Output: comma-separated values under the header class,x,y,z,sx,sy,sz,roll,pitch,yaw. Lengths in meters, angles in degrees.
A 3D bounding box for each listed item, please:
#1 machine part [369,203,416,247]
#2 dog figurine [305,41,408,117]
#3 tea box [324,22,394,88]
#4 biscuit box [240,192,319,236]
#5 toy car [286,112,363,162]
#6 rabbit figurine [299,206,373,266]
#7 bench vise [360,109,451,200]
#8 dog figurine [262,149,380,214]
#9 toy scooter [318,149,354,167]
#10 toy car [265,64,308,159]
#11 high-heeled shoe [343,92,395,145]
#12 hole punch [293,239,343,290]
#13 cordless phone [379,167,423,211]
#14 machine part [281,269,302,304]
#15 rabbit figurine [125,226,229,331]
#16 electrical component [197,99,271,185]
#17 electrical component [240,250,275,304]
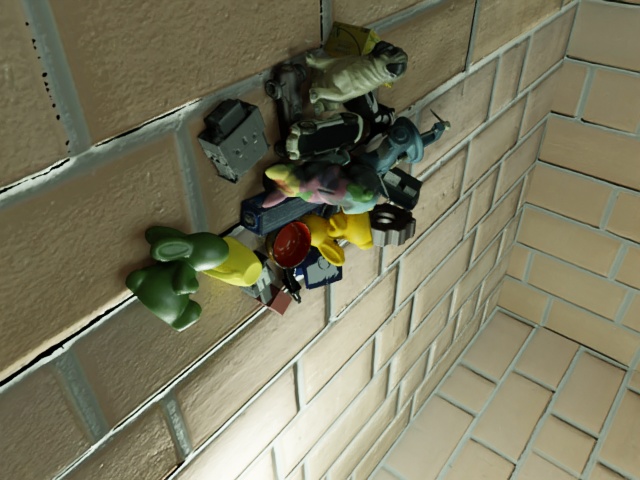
class,x,y,z,sx,sy,sz,roll,pitch,yaw
machine part,0.178,-0.046,1.496,0.179,0.180,0.056,-32,134,-43
dog figurine,0.074,-0.318,1.067,0.172,0.191,0.121,-81,164,-80
tea box,0.096,-0.397,1.162,0.169,0.098,0.068,10,103,-58
biscuit box,-0.082,-0.076,1.167,0.202,0.059,0.062,-29,137,-46
toy car,0.010,-0.214,1.099,0.202,0.056,0.073,-21,131,-36
rabbit figurine,0.035,-0.025,1.270,0.122,0.173,0.162,-82,164,-78
bench vise,0.218,-0.234,1.349,0.241,0.129,0.223,-26,159,-15
dog figurine,-0.011,-0.111,1.096,0.219,0.192,0.108,-14,127,-35
toy scooter,0.042,-0.200,1.251,0.135,0.075,0.183,-36,143,-37
toy car,-0.057,-0.253,1.081,0.089,0.053,0.201,-44,144,-36
high-heeled shoe,0.132,-0.337,1.287,0.145,0.086,0.248,-55,154,-21
hole punch,-0.005,0.053,1.334,0.142,0.092,0.115,-14,127,-25
cordless phone,0.203,-0.151,1.532,0.088,0.146,0.184,-62,-170,2
machine part,-0.075,0.084,1.301,0.039,0.084,0.138,-18,125,-9
rabbit figurine,-0.247,0.042,0.948,0.170,0.121,0.159,-44,125,-6
electrical component,-0.155,-0.185,0.972,0.115,0.058,0.134,-53,149,-22
electrical component,-0.141,0.089,1.215,0.075,0.048,0.119,-48,147,-26
